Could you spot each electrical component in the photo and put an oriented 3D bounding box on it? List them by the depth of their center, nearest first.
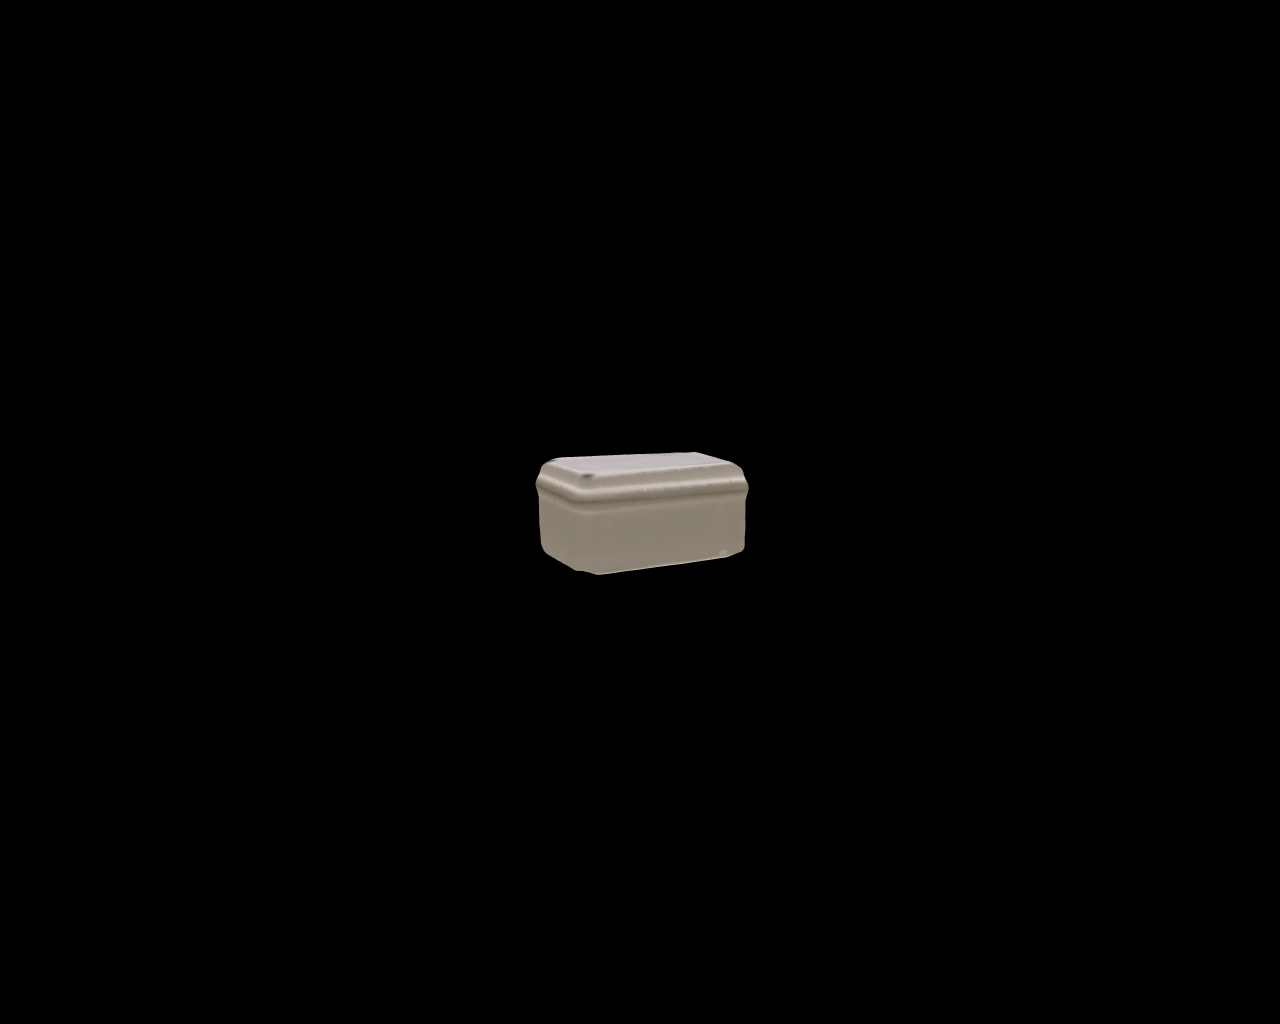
[{"bbox_3d":[0.001,-0.003,0.650,0.113,0.057,0.078,-5,12,-24],"label":"electrical component"}]
